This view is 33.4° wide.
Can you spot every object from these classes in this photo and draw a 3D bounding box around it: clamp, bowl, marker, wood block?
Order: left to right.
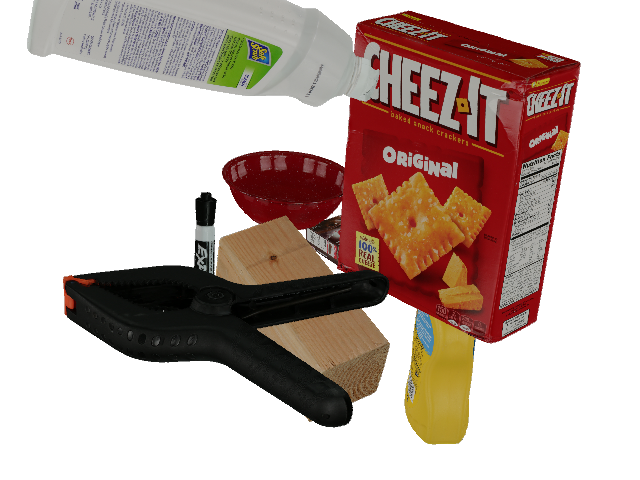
[{"bbox_3d":[-0.103,0.017,0.949,0.020,0.121,0.020,2,14,-1],"label":"marker"},{"bbox_3d":[-0.059,0.047,0.682,0.210,0.036,0.164,11,26,15],"label":"clamp"},{"bbox_3d":[-0.042,-0.056,1.304,0.162,0.055,0.162,5,26,-3],"label":"bowl"},{"bbox_3d":[-0.024,0.081,1.161,0.090,0.090,0.206,-20,53,-27],"label":"wood block"}]

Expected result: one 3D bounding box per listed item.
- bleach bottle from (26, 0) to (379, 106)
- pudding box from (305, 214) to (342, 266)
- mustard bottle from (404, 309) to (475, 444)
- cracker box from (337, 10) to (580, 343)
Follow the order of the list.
[{"bbox_3d":[-0.081,-0.148,0.784,0.250,0.068,0.103,16,-35,-12],"label":"bleach bottle"},{"bbox_3d":[0.047,-0.006,1.623,0.113,0.039,0.090,-20,31,-29],"label":"pudding box"},{"bbox_3d":[0.111,0.080,0.953,0.058,0.192,0.096,1,28,-3],"label":"mustard bottle"},{"bbox_3d":[0.096,-0.049,0.817,0.071,0.214,0.164,-22,36,-40],"label":"cracker box"}]
